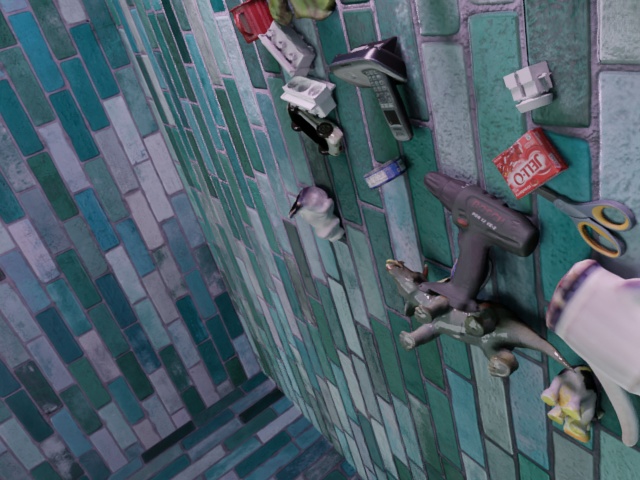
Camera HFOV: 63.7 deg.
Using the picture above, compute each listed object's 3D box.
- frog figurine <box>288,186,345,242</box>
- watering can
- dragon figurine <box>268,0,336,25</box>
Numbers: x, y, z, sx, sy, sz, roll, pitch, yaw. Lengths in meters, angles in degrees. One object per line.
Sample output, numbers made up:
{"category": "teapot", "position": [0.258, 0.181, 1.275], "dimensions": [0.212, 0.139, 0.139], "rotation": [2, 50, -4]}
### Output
{"category": "frog figurine", "position": [0.004, -0.070, 1.400], "dimensions": [0.159, 0.125, 0.135], "rotation": [25, 148, -10]}
{"category": "watering can", "position": [0.435, 0.165, 0.759], "dimensions": [0.228, 0.105, 0.339], "rotation": [44, 152, 35]}
{"category": "dragon figurine", "position": [-0.042, -0.529, 0.958], "dimensions": [0.241, 0.123, 0.409], "rotation": [52, 163, -13]}
